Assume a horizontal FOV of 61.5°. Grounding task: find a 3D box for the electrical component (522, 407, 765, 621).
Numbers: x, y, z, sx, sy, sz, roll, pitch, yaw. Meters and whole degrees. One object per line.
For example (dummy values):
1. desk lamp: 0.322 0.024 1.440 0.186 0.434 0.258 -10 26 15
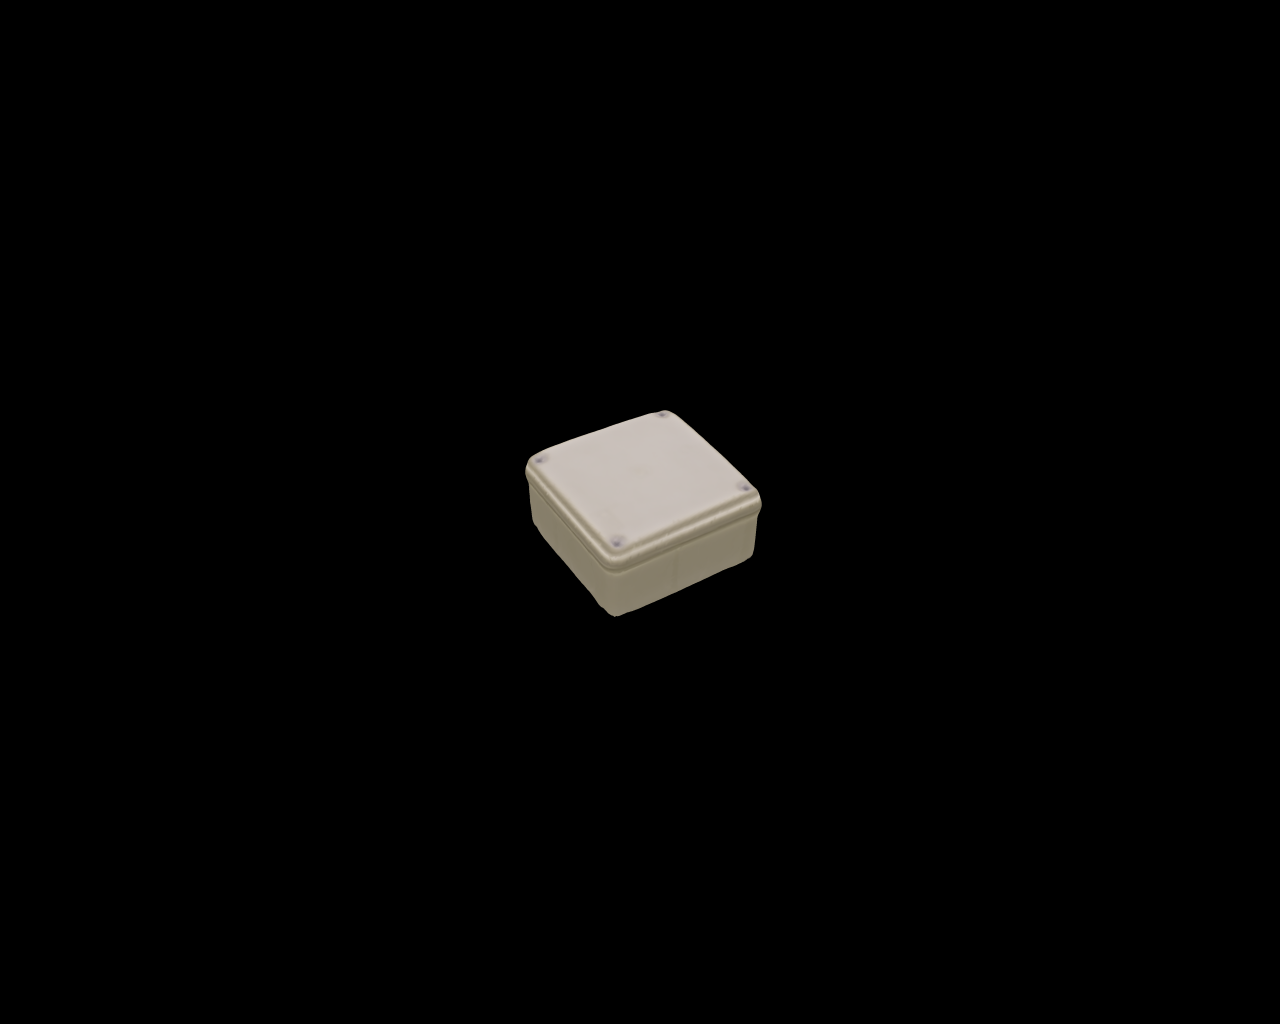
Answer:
1. electrical component: 0.001 -0.003 0.650 0.109 0.056 0.109 -22 45 -23
